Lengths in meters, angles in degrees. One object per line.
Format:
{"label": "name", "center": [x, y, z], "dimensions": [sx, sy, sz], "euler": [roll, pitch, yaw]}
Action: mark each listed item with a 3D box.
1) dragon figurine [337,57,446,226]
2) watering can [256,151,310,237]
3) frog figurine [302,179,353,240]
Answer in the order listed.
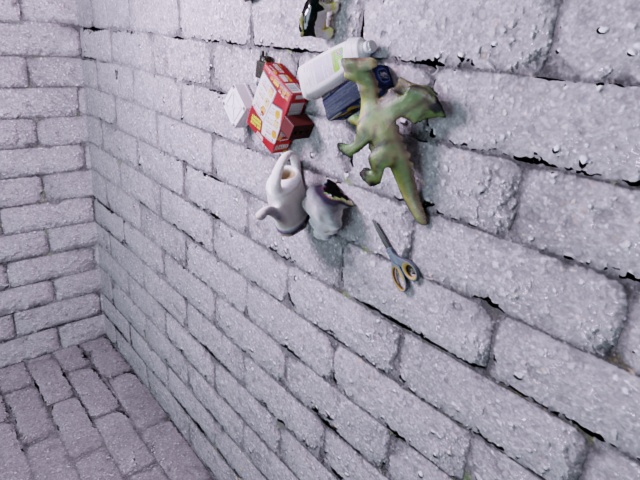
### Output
{"label": "dragon figurine", "center": [0.178, -0.243, 1.165], "dimensions": [0.411, 0.124, 0.238], "euler": [49, 136, 2]}
{"label": "watering can", "center": [-0.105, -0.102, 1.444], "dimensions": [0.104, 0.356, 0.219], "euler": [1, 130, 15]}
{"label": "frog figurine", "center": [0.004, -0.072, 1.432], "dimensions": [0.138, 0.124, 0.156], "euler": [37, 118, 14]}
